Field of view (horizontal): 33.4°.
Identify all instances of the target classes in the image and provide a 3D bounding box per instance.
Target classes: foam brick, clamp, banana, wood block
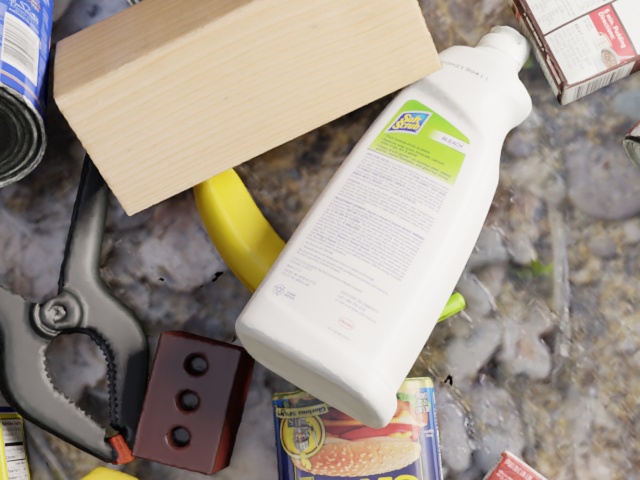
[{"bbox_3d":[-0.075,0.098,0.653,0.053,0.051,0.078,12,85,9],"label":"foam brick"},{"bbox_3d":[-0.160,0.039,0.667,0.164,0.036,0.210,-33,90,-22],"label":"clamp"},{"bbox_3d":[-0.011,0.017,0.664,0.198,0.037,0.069,31,71,9],"label":"banana"},{"bbox_3d":[-0.046,-0.111,0.639,0.206,0.090,0.090,-25,124,4],"label":"wood block"}]

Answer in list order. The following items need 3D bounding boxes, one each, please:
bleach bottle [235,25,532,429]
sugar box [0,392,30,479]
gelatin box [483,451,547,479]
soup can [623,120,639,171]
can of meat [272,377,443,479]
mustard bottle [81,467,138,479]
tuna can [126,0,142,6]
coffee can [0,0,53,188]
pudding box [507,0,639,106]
[{"bbox_3d":[0.058,-0.022,0.622,0.103,0.068,0.250,28,71,20],"label":"bleach bottle"},{"bbox_3d":[-0.231,0.160,0.670,0.093,0.048,0.176,-13,83,6],"label":"sugar box"},{"bbox_3d":[0.124,0.180,0.626,0.089,0.030,0.073,36,89,11],"label":"gelatin box"},{"bbox_3d":[0.236,-0.073,0.622,0.068,0.068,0.102,43,91,10],"label":"soup can"},{"bbox_3d":[0.023,0.128,0.634,0.102,0.057,0.084,-6,79,6],"label":"can of meat"},{"bbox_3d":[-0.065,0.210,0.633,0.192,0.058,0.096,18,99,10],"label":"mustard bottle"},{"bbox_3d":[-0.086,-0.173,0.697,0.086,0.033,0.086,-1,83,8],"label":"tuna can"},{"bbox_3d":[-0.215,-0.115,0.647,0.103,0.103,0.140,-12,54,6],"label":"coffee can"},{"bbox_3d":[0.180,-0.148,0.655,0.113,0.039,0.090,-25,80,3],"label":"pudding box"}]
